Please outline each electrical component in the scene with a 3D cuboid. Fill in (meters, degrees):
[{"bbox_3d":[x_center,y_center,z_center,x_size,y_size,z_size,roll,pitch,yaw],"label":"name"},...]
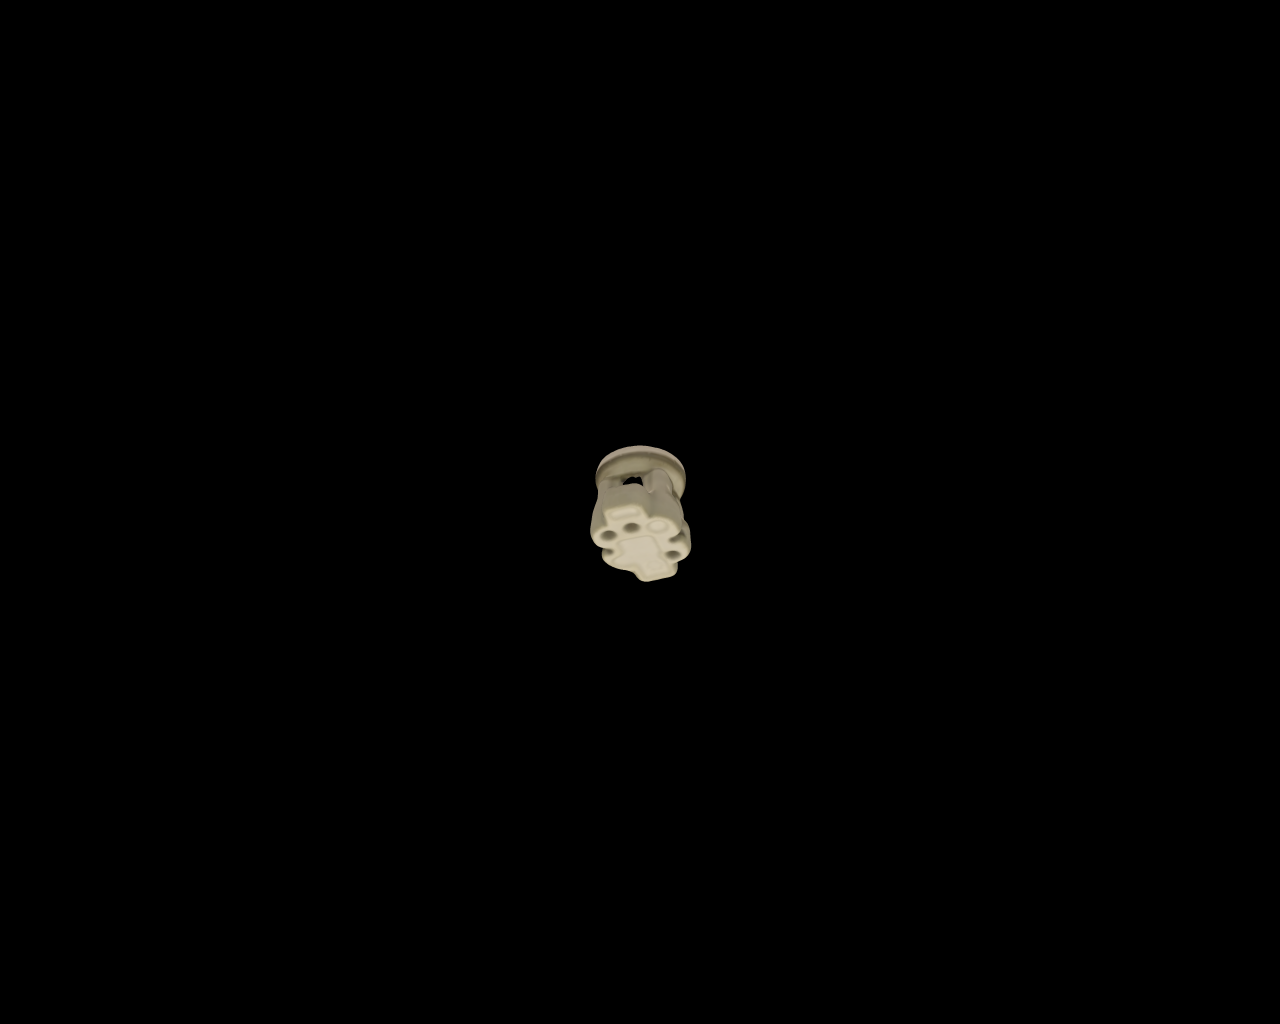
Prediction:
[{"bbox_3d":[0.001,-0.003,0.650,0.058,0.057,0.078,-11,-39,14],"label":"electrical component"}]
